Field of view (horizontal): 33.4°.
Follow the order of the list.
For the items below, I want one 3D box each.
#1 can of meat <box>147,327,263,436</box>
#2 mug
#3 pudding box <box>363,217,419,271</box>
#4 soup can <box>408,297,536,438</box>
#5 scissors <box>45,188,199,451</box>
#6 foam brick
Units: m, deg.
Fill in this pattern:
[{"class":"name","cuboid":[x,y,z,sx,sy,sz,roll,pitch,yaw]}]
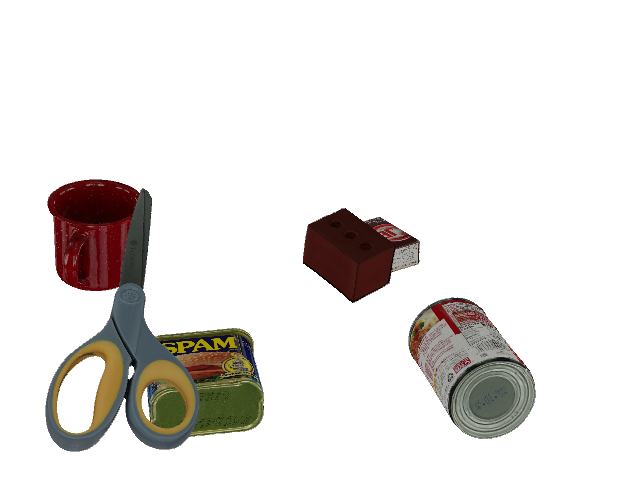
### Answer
[{"class":"can of meat","cuboid":[-0.103,0.124,0.929,0.102,0.057,0.084,-4,27,-10]},{"class":"mug","cuboid":[-0.224,0.003,1.048,0.093,0.081,0.117,9,31,4]},{"class":"pudding box","cuboid":[0.055,0.012,1.341,0.113,0.039,0.090,-18,28,-26]},{"class":"soup can","cuboid":[0.113,0.095,0.808,0.068,0.068,0.102,0,22,-13]},{"class":"scissors","cuboid":[-0.103,0.050,0.662,0.096,0.201,0.016,20,-43,0]},{"class":"foam brick","cuboid":[0.028,0.014,1.056,0.052,0.051,0.078,-26,48,-34]}]
